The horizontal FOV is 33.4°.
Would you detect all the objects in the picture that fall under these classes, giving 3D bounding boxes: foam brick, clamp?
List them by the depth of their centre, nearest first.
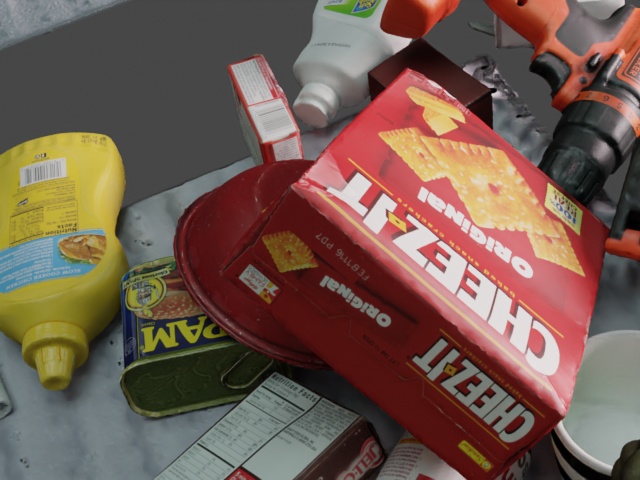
[{"bbox_3d":[0.212,-0.046,0.655,0.039,0.120,0.171,14,60,30],"label":"clamp"},{"bbox_3d":[0.078,-0.095,0.758,0.053,0.051,0.078,-33,54,-15],"label":"foam brick"}]

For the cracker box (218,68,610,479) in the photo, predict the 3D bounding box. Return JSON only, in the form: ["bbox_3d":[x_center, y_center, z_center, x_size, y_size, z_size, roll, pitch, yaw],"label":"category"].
[{"bbox_3d":[0.065,0.004,0.571,0.164,0.072,0.213,39,30,0],"label":"cracker box"}]

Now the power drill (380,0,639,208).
[{"bbox_3d":[0.136,-0.123,0.707,0.187,0.057,0.184,36,64,5],"label":"power drill"}]

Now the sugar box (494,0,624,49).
[{"bbox_3d":[0.179,-0.220,0.834,0.093,0.048,0.176,-3,44,7],"label":"sugar box"}]

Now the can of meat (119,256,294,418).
[{"bbox_3d":[-0.073,0.054,0.663,0.102,0.057,0.084,-12,48,0],"label":"can of meat"}]

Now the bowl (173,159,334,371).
[{"bbox_3d":[-0.004,0.001,0.649,0.162,0.055,0.162,15,40,-13],"label":"bowl"}]

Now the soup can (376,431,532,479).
[{"bbox_3d":[0.061,0.141,0.561,0.069,0.068,0.102,21,58,24],"label":"soup can"}]

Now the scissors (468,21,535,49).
[{"bbox_3d":[0.197,-0.119,0.779,0.202,0.016,0.096,9,54,17],"label":"scissors"}]

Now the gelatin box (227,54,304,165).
[{"bbox_3d":[-0.035,-0.075,0.748,0.030,0.073,0.089,-19,50,-7],"label":"gelatin box"}]

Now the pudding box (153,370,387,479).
[{"bbox_3d":[-0.033,0.130,0.588,0.113,0.039,0.090,-39,30,-22],"label":"pudding box"}]

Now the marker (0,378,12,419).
[{"bbox_3d":[-0.230,0.068,0.704,0.020,0.020,0.121,-27,52,-12],"label":"marker"}]

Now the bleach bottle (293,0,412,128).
[{"bbox_3d":[0.040,-0.189,0.831,0.103,0.068,0.250,4,55,40],"label":"bleach bottle"}]

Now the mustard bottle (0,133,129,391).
[{"bbox_3d":[-0.176,0.015,0.711,0.096,0.058,0.191,-12,50,1],"label":"mustard bottle"}]
